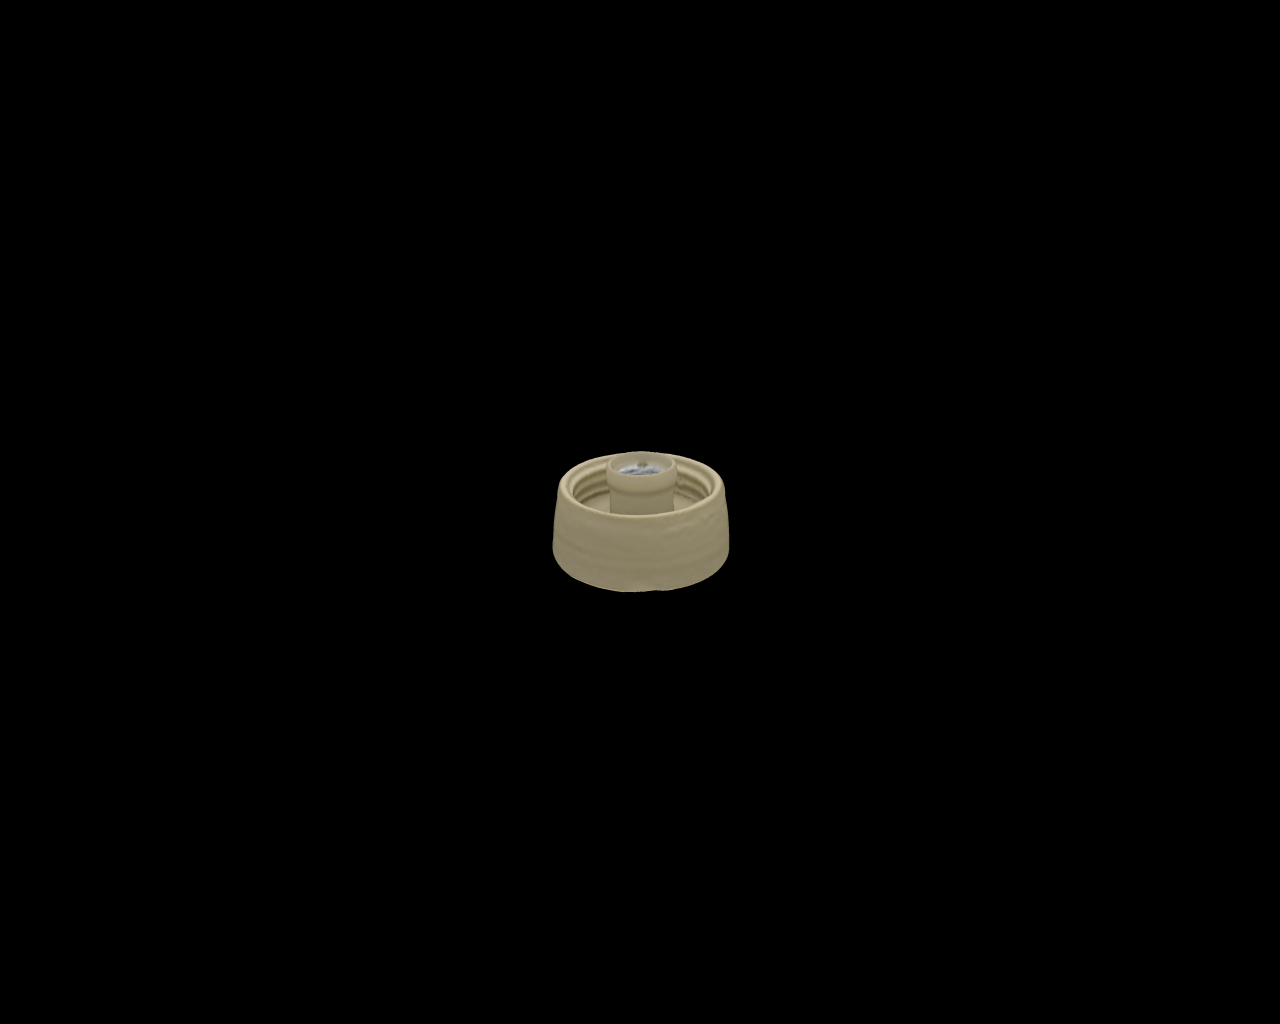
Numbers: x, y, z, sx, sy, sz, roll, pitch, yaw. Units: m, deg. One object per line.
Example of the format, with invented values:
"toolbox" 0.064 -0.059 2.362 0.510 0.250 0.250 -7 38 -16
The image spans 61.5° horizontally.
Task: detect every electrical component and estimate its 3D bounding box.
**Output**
"electrical component" 0.001 -0.003 0.650 0.108 0.060 0.108 0 25 0
